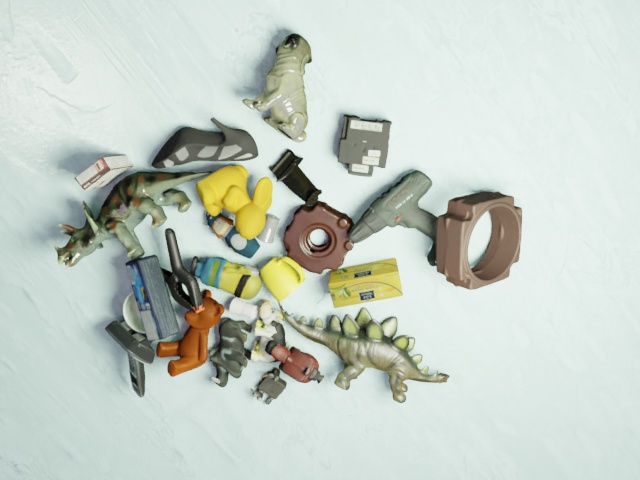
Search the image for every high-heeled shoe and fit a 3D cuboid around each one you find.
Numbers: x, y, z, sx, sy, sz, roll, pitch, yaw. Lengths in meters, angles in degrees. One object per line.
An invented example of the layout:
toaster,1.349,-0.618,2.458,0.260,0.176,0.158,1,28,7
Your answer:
high-heeled shoe,-0.270,-0.200,1.269,0.249,0.086,0.145,-24,135,29

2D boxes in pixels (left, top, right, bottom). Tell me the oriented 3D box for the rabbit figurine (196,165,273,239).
rabbit figurine,-0.182,-0.082,1.250,0.162,0.121,0.173,-29,71,-20

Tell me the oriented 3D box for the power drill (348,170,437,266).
power drill,0.207,-0.030,1.253,0.207,0.086,0.232,39,94,-3

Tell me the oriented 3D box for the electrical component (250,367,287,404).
electrical component,-0.135,0.391,1.435,0.078,0.045,0.102,43,105,-7

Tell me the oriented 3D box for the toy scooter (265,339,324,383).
toy scooter,-0.046,0.313,1.331,0.183,0.135,0.075,42,75,-44

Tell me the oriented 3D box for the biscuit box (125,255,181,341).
biscuit box,-0.407,0.139,1.305,0.059,0.063,0.202,-14,93,37

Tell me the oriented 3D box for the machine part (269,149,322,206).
machine part,-0.053,-0.142,1.254,0.084,0.039,0.139,-41,77,10

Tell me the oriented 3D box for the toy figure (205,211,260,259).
toy figure,-0.217,-0.018,1.313,0.154,0.058,0.064,39,68,-5

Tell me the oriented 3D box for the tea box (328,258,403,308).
tea box,0.110,0.103,1.300,0.170,0.098,0.068,-11,106,6

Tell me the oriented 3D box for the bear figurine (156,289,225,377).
bear figurine,-0.322,0.229,1.355,0.132,0.120,0.195,-2,120,-40

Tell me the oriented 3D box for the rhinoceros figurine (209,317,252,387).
rhinoceros figurine,-0.237,0.296,1.400,0.112,0.073,0.190,10,107,1

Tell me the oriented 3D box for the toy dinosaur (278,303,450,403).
toy dinosaur,0.106,0.275,1.355,0.472,0.105,0.198,15,102,-1

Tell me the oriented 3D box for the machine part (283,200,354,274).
machine part,-0.003,-0.004,1.298,0.179,0.056,0.179,2,107,5

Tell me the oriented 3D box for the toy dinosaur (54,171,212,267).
toy dinosaur,-0.449,-0.082,1.285,0.405,0.131,0.192,-43,91,6

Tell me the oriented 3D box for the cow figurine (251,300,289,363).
cow figurine,-0.122,0.235,1.374,0.098,0.068,0.167,9,111,-3

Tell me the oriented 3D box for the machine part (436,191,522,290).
machine part,0.359,0.000,1.201,0.201,0.087,0.201,-12,108,-30

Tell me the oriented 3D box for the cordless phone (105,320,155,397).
cordless phone,-0.490,0.308,1.402,0.147,0.089,0.184,27,122,37

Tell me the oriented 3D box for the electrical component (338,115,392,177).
electrical component,0.099,-0.212,1.225,0.115,0.058,0.134,10,108,4

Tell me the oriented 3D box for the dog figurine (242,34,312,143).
dog figurine,-0.053,-0.333,1.188,0.190,0.121,0.172,-52,131,0

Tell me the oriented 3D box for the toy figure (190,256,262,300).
toy figure,-0.232,0.091,1.334,0.180,0.082,0.089,12,103,0
